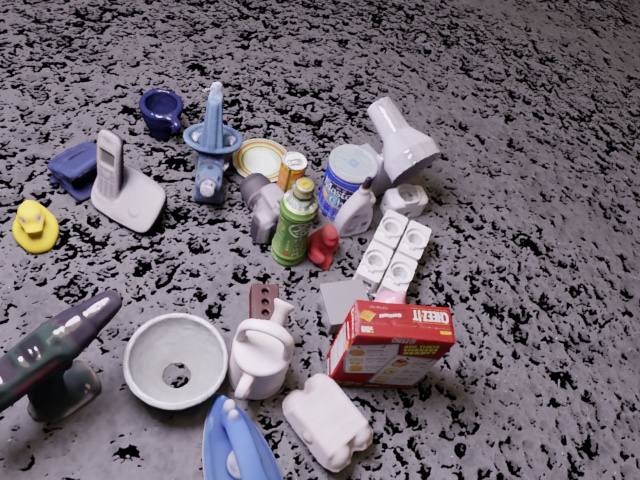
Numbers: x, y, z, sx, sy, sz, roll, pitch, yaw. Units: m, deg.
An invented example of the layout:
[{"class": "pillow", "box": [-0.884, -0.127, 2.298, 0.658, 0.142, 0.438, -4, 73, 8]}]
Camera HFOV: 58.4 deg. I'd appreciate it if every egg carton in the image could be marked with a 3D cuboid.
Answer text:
[{"class": "egg carton", "box": [0.011, 0.303, 0.955, 0.107, 0.069, 0.150, -32, 68, -30]}]

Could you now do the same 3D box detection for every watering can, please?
[{"class": "watering can", "box": [-0.094, 0.176, 0.941, 0.101, 0.194, 0.173, 6, 55, -9]}]

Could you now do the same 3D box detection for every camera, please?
[{"class": "camera", "box": [-0.094, -0.084, 1.180, 0.143, 0.101, 0.136, -23, 64, -27]}]

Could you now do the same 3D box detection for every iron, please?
[{"class": "iron", "box": [-0.118, 0.329, 0.861, 0.119, 0.141, 0.258, -14, 60, -22]}]

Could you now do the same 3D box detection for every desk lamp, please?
[{"class": "desk lamp", "box": [0.145, -0.189, 1.243, 0.118, 0.213, 0.203, -26, 65, -28]}]

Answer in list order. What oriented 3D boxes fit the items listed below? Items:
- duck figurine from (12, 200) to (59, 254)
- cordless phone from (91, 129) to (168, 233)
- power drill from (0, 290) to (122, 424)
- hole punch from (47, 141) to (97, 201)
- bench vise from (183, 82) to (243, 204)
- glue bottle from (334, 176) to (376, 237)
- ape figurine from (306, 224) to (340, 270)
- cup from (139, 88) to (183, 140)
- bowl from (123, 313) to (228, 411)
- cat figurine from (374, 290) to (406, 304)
[{"class": "duck figurine", "box": [-0.527, -0.038, 1.050, 0.078, 0.086, 0.104, -13, 60, -22]}, {"class": "cordless phone", "box": [-0.362, -0.112, 1.081, 0.147, 0.185, 0.094, 27, 54, 6]}, {"class": "power drill", "box": [-0.389, 0.186, 0.851, 0.075, 0.208, 0.230, 42, 57, 16]}, {"class": "hole punch", "box": [-0.476, -0.149, 1.137, 0.101, 0.091, 0.109, 37, 55, 13]}, {"class": "bench vise", "box": [-0.205, -0.191, 1.153, 0.122, 0.220, 0.207, -10, 59, -20]}, {"class": "glue bottle", "box": [0.080, -0.071, 1.169, 0.078, 0.173, 0.037, -13, 59, -21]}, {"class": "ape figurine", "box": [0.011, 0.004, 1.150, 0.078, 0.092, 0.076, -28, 66, -29]}, {"class": "cup", "box": [-0.336, -0.257, 1.244, 0.092, 0.095, 0.117, -31, 67, -30]}, {"class": "bowl", "box": [-0.239, 0.211, 0.954, 0.167, 0.075, 0.167, 7, 54, -9]}, {"class": "cat figurine", "box": [0.148, 0.140, 1.074, 0.128, 0.118, 0.067, 21, 53, 2]}]
